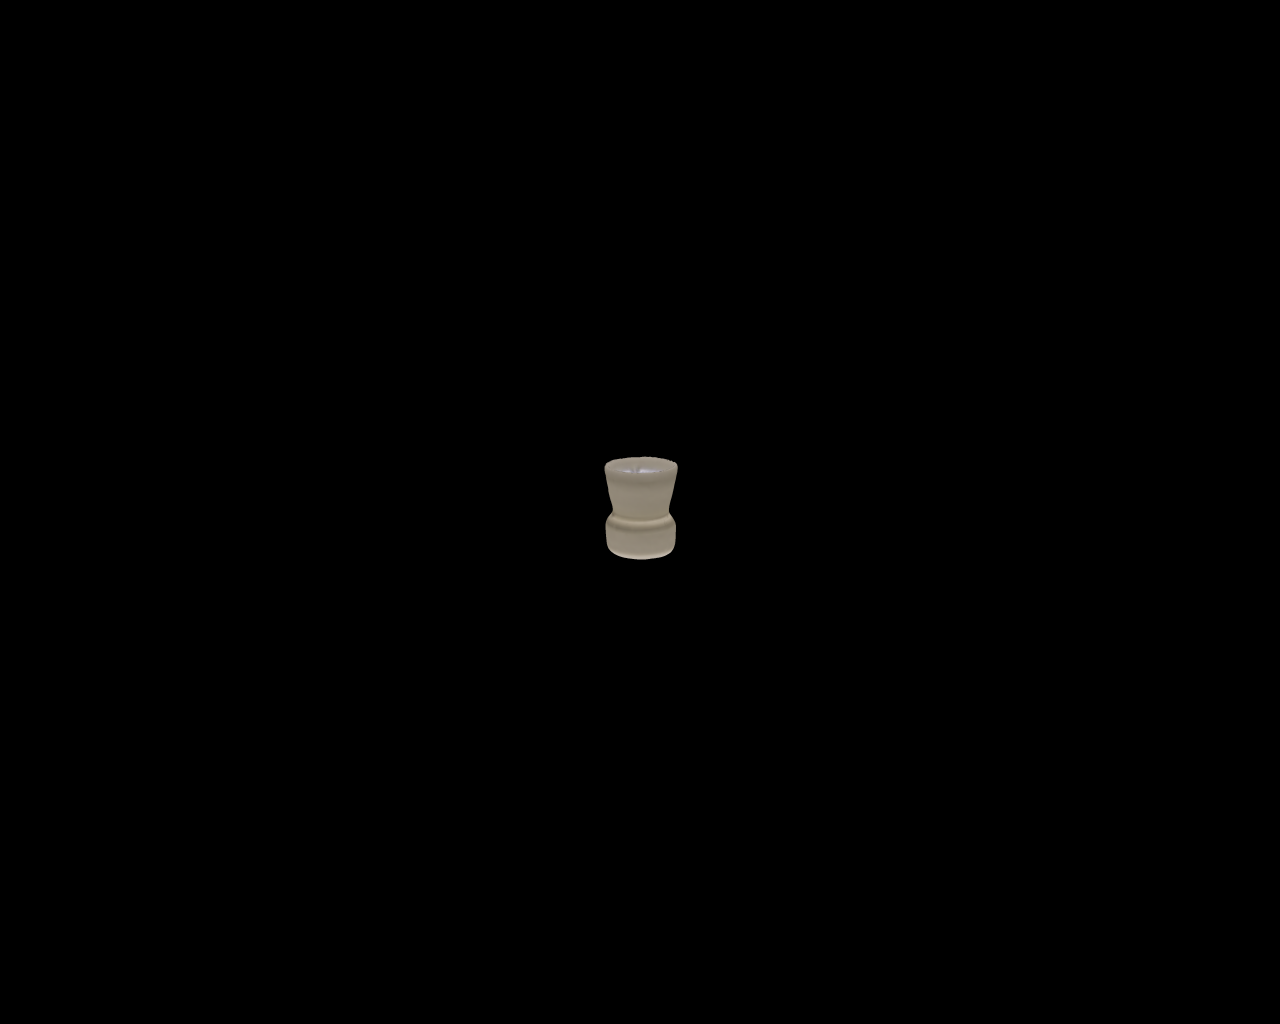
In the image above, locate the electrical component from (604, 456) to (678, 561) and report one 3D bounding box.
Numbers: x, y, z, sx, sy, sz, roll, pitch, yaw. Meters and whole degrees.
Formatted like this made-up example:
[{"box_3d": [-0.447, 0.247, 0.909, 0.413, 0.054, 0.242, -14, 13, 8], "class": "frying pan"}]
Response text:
[{"box_3d": [0.001, -0.003, 0.650, 0.045, 0.055, 0.045, 0, 16, 0], "class": "electrical component"}]
